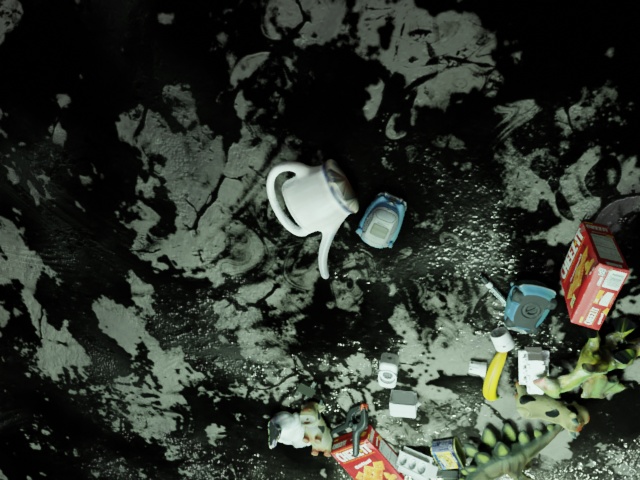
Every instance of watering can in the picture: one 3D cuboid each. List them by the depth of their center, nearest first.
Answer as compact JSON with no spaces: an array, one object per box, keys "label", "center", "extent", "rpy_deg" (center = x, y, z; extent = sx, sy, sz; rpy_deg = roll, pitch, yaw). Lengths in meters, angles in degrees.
[{"label":"watering can","center":[0.004,-0.069,1.361],"extent":[0.222,0.344,0.106],"rpy_deg":[-25,17,24]}]

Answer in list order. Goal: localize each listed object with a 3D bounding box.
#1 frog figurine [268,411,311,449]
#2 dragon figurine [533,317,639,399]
[{"label":"frog figurine","center":[-0.094,0.652,1.776],"extent":[0.159,0.135,0.125],"rpy_deg":[4,26,-28]},{"label":"dragon figurine","center":[0.776,0.333,1.367],"extent":[0.410,0.237,0.125],"rpy_deg":[-13,42,3]}]
